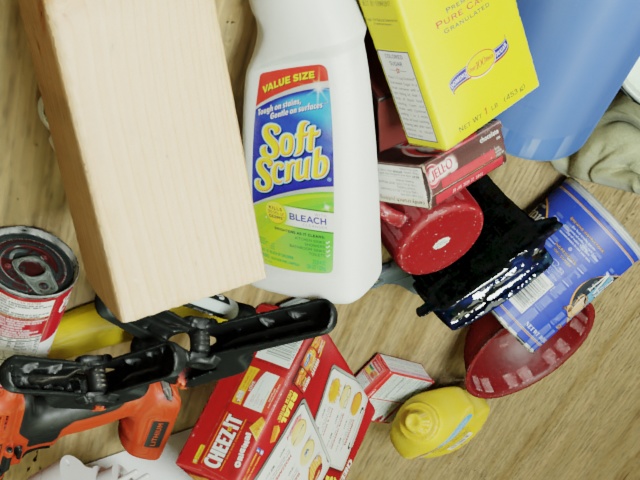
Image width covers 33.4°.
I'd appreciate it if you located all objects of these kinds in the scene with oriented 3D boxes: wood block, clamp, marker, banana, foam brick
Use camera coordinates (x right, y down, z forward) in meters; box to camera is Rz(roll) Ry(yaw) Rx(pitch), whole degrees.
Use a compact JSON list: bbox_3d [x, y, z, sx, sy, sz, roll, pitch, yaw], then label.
[{"bbox_3d":[-0.103,-0.071,0.600,0.090,0.090,0.206,-17,112,-20],"label":"wood block"},{"bbox_3d":[-0.151,0.099,0.766,0.120,0.039,0.171,-1,168,-2],"label":"clamp"},{"bbox_3d":[-0.085,0.046,0.798,0.020,0.020,0.121,-42,148,13],"label":"marker"},{"bbox_3d":[-0.080,0.076,0.796,0.164,0.036,0.210,4,159,-7],"label":"clamp"},{"bbox_3d":[-0.149,0.070,0.858,0.197,0.037,0.070,-4,136,-34],"label":"banana"},{"bbox_3d":[0.046,-0.112,0.752,0.051,0.078,0.053,-22,142,-13],"label":"foam brick"}]

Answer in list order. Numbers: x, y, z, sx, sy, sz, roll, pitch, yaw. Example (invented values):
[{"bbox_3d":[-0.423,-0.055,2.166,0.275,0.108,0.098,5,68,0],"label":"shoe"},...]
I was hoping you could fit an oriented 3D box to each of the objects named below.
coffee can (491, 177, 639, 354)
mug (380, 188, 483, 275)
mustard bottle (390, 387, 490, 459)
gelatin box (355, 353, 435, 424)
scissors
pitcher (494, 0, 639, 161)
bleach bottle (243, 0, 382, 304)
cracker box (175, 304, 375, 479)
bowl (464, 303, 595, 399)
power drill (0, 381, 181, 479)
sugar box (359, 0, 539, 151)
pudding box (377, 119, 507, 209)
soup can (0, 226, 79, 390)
[{"bbox_3d":[0.220,0.024,1.015,0.140,0.103,0.102,-43,144,8],"label":"coffee can"},{"bbox_3d":[0.073,-0.028,0.868,0.117,0.081,0.093,16,123,-46],"label":"mug"},{"bbox_3d":[0.124,0.198,1.157,0.096,0.058,0.191,-38,161,9],"label":"mustard bottle"},{"bbox_3d":[0.068,0.159,1.134,0.073,0.030,0.089,-47,144,19],"label":"gelatin box"},{"bbox_3d":[0.059,0.043,1.001,0.201,0.016,0.096,-26,144,-8],"label":"scissors"},{"bbox_3d":[0.186,-0.179,0.748,0.149,0.145,0.243,-2,140,-18],"label":"pitcher"},{"bbox_3d":[-0.013,-0.081,0.719,0.068,0.103,0.251,-45,139,-48],"label":"bleach bottle"},{"bbox_3d":[-0.033,0.180,0.987,0.164,0.072,0.213,-63,152,-22],"label":"cracker box"},{"bbox_3d":[0.213,0.100,1.150,0.162,0.055,0.162,-20,143,-16],"label":"bowl"},{"bbox_3d":[-0.222,0.168,0.903,0.187,0.057,0.185,-7,142,-32],"label":"power drill"},{"bbox_3d":[0.073,-0.155,0.668,0.093,0.048,0.176,-36,122,-24],"label":"sugar box"},{"bbox_3d":[0.065,-0.060,0.780,0.089,0.114,0.039,-30,115,-37],"label":"pudding box"},{"bbox_3d":[-0.217,0.050,0.756,0.068,0.068,0.102,-2,136,-35],"label":"soup can"}]
